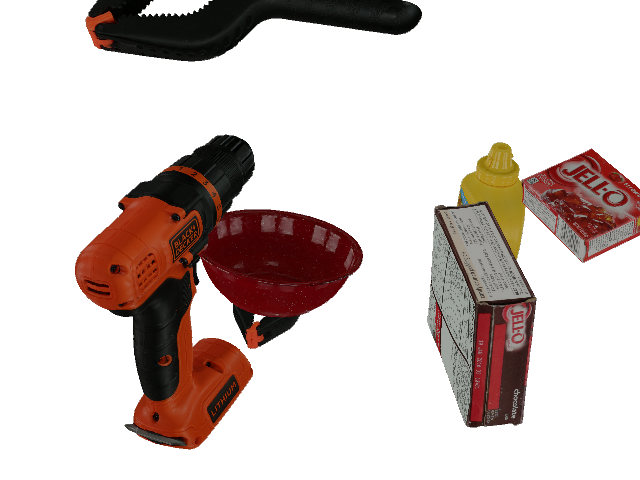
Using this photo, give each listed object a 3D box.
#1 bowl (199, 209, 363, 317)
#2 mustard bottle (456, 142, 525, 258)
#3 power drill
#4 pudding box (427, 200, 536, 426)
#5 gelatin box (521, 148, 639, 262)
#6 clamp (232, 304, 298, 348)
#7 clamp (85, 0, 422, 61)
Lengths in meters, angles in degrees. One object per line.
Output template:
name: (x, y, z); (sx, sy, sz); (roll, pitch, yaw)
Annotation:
bowl: (-0.043, 0.027, 1.005); (0.162, 0.055, 0.162); (6, 24, -3)
mustard bottle: (0.167, -0.011, 1.068); (0.058, 0.192, 0.096); (-5, 36, -12)
power drill: (-0.093, 0.037, 0.753); (0.057, 0.188, 0.184); (11, 36, 26)
pudding box: (0.094, 0.042, 0.640); (0.039, 0.090, 0.113); (-4, 32, -7)
gelatin box: (0.220, -0.031, 0.877); (0.073, 0.030, 0.089); (-23, 47, -14)
clamp: (-0.045, 0.060, 1.250); (0.120, 0.039, 0.171); (-3, 39, 10)
clamp: (-0.048, -0.167, 0.699); (0.210, 0.164, 0.036); (-30, -17, -8)
